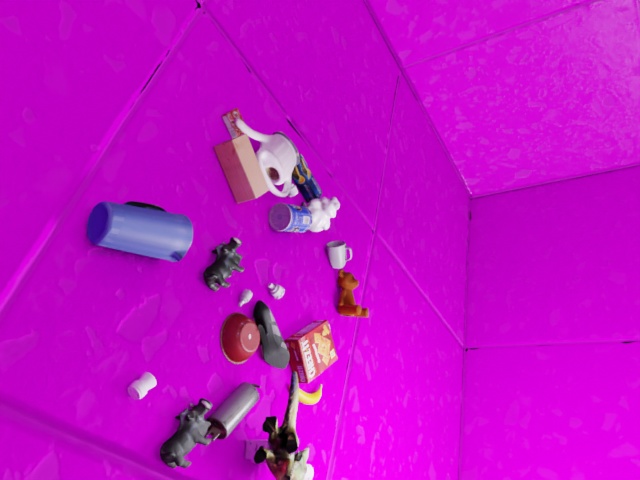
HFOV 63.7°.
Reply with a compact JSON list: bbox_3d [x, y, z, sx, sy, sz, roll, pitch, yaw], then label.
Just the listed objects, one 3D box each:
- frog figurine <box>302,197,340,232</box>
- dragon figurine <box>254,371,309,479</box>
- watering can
[{"bbox_3d":[0.006,-0.103,2.039,0.125,0.158,0.136,-42,116,-53],"label":"frog figurine"},{"bbox_3d":[-0.089,0.635,1.557,0.237,0.122,0.420,69,30,-48],"label":"dragon figurine"},{"bbox_3d":[-0.180,-0.324,1.868,0.342,0.103,0.229,63,34,-27],"label":"watering can"}]
